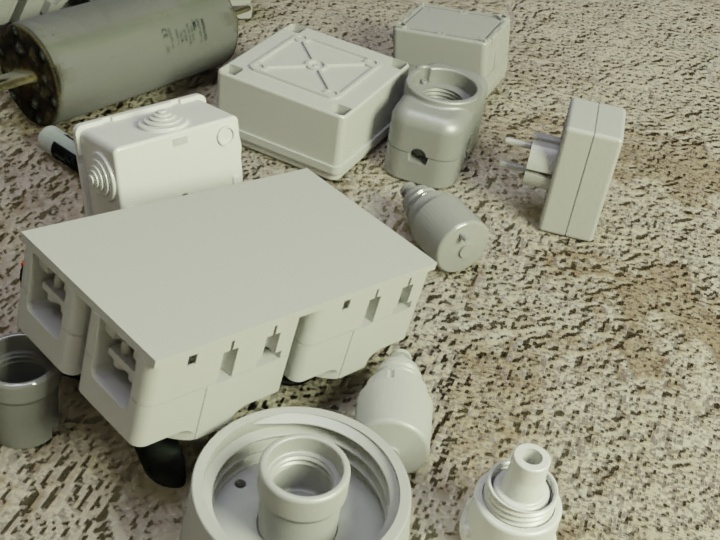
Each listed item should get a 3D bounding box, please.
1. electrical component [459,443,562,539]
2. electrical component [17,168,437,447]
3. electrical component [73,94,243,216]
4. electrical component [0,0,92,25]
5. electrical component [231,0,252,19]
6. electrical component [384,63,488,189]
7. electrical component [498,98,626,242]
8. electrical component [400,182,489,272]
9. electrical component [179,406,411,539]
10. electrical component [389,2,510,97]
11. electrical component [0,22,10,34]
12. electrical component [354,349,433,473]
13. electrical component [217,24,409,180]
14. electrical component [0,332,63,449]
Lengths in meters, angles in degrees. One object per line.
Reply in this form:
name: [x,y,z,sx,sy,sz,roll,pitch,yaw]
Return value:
electrical component: [0.075,0.109,0.509,0.048,0.062,0.048,5,38,-4]
electrical component: [-0.066,0.014,0.552,0.105,0.060,0.186,38,36,30]
electrical component: [-0.117,-0.050,0.650,0.100,0.099,0.048,-22,34,-33]
electrical component: [-0.248,-0.234,0.796,0.060,0.105,0.186,41,20,32]
electrical component: [-0.117,-0.254,0.940,0.081,0.063,0.042,-8,41,-21]
electrical component: [0.058,-0.111,0.793,0.054,0.059,0.095,17,38,11]
electrical component: [0.134,-0.073,0.739,0.076,0.083,0.047,14,38,7]
electrical component: [0.051,-0.032,0.705,0.040,0.040,0.078,-14,43,-26]
electrical component: [-0.028,0.109,0.490,0.108,0.060,0.108,6,37,-4]
electrical component: [0.069,-0.178,0.886,0.096,0.061,0.061,14,37,20]
electrical component: [-0.286,-0.206,0.870,0.035,0.035,0.061,8,40,-1]
electrical component: [0.018,0.071,0.565,0.040,0.040,0.078,9,37,1]
electrical component: [-0.035,-0.128,0.799,0.109,0.056,0.108,23,40,18]
electrical component: [-0.169,0.061,0.537,0.040,0.046,0.040,5,38,-4]
